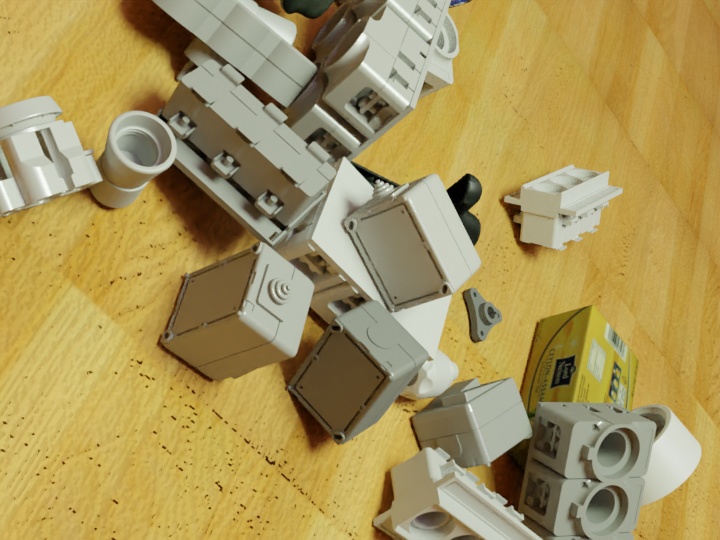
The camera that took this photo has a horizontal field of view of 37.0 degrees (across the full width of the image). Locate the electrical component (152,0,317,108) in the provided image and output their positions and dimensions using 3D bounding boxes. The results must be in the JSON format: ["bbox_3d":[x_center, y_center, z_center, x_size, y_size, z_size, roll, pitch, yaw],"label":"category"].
[{"bbox_3d":[-0.105,-0.163,0.794,0.138,0.073,0.052,36,8,-30],"label":"electrical component"}]

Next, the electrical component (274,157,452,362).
[{"bbox_3d":[0.000,0.000,0.847,0.150,0.062,0.089,45,44,-29],"label":"electrical component"}]

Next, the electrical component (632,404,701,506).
[{"bbox_3d":[0.275,0.178,1.068,0.060,0.108,0.108,54,40,-10],"label":"electrical component"}]

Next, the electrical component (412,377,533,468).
[{"bbox_3d":[0.098,0.126,0.909,0.096,0.062,0.061,-19,90,-52],"label":"electrical component"}]

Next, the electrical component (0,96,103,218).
[{"bbox_3d":[-0.198,-0.068,0.642,0.078,0.058,0.057,-29,100,-51],"label":"electrical component"}]

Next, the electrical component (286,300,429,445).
[{"bbox_3d":[-0.003,0.077,0.790,0.061,0.096,0.061,45,35,16],"label":"electrical component"}]

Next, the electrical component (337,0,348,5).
[{"bbox_3d":[0.005,-0.266,0.983,0.048,0.048,0.062,54,34,-20],"label":"electrical component"}]

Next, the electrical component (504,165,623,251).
[{"bbox_3d":[0.213,-0.066,1.124,0.121,0.079,0.063,-24,122,-52],"label":"electrical component"}]

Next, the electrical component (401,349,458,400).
[{"bbox_3d":[0.058,0.085,0.895,0.062,0.043,0.043,4,72,-51],"label":"electrical component"}]

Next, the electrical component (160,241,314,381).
[{"bbox_3d":[-0.074,0.029,0.717,0.061,0.096,0.061,40,46,-32],"label":"electrical component"}]

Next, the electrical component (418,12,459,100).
[{"bbox_3d":[0.055,-0.214,1.010,0.050,0.056,0.089,19,60,-45],"label":"electrical component"}]

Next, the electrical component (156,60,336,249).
[{"bbox_3d":[-0.081,-0.082,0.750,0.121,0.063,0.078,42,42,0],"label":"electrical component"}]

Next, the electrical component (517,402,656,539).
[{"bbox_3d":[0.193,0.194,0.923,0.089,0.062,0.150,4,99,-28],"label":"electrical component"}]

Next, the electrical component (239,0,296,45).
[{"bbox_3d":[-0.088,-0.192,0.842,0.065,0.044,0.044,31,52,-33],"label":"electrical component"}]

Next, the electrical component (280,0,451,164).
[{"bbox_3d":[0.005,-0.172,0.873,0.060,0.105,0.186,39,41,-19],"label":"electrical component"}]

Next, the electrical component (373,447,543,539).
[{"bbox_3d":[0.078,0.197,0.852,0.121,0.079,0.063,41,25,-32],"label":"electrical component"}]

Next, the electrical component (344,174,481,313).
[{"bbox_3d":[0.039,-0.027,0.802,0.061,0.062,0.096,-40,105,-50],"label":"electrical component"}]

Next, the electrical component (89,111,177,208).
[{"bbox_3d":[-0.150,-0.067,0.692,0.044,0.065,0.044,14,61,-26],"label":"electrical component"}]
